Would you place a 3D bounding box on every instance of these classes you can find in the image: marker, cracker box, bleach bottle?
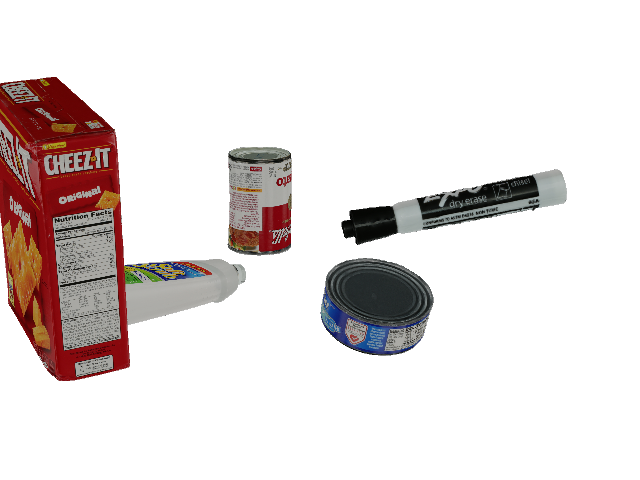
[{"bbox_3d":[0.071,-0.018,0.574,0.121,0.020,0.020,-11,0,-2],"label":"marker"},{"bbox_3d":[-0.224,-0.012,0.902,0.072,0.214,0.164,-12,28,-26],"label":"cracker box"},{"bbox_3d":[-0.211,0.061,1.460,0.250,0.068,0.103,-10,26,-44],"label":"bleach bottle"}]

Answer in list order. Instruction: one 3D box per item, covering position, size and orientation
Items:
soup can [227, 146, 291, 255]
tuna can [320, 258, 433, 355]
[{"bbox_3d":[-0.064,-0.043,1.124,0.068,0.102,0.068,1,17,0],"label":"soup can"},{"bbox_3d":[0.043,0.052,0.840,0.086,0.034,0.086,8,33,-5],"label":"tuna can"}]
